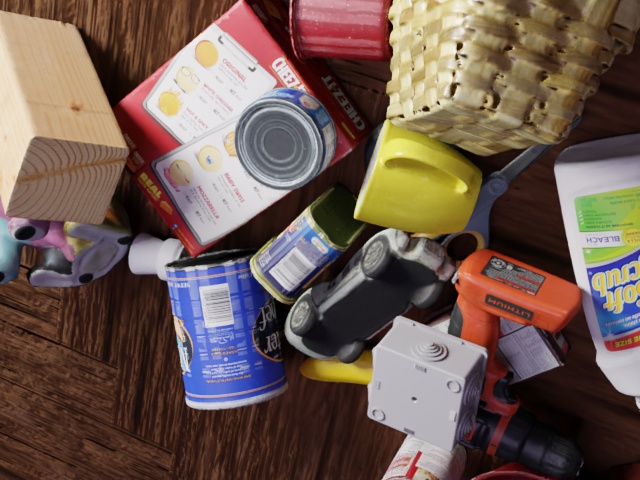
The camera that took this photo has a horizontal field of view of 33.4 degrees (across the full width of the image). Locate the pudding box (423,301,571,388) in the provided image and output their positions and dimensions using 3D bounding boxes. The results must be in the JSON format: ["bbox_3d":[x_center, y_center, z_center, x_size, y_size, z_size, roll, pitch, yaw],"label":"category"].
[{"bbox_3d":[0.161,0.093,0.996,0.114,0.039,0.090,-28,102,34],"label":"pudding box"}]

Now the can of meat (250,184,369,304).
[{"bbox_3d":[-0.007,0.001,0.993,0.057,0.102,0.084,46,120,-2],"label":"can of meat"}]

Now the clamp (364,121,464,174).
[{"bbox_3d":[0.086,-0.098,0.942,0.120,0.039,0.172,46,121,-4],"label":"clamp"}]

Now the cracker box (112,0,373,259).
[{"bbox_3d":[-0.083,-0.105,0.998,0.214,0.072,0.164,-33,98,31],"label":"cracker box"}]

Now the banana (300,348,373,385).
[{"bbox_3d":[0.073,0.143,1.058,0.198,0.037,0.070,21,119,14],"label":"banana"}]

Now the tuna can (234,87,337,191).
[{"bbox_3d":[-0.031,-0.086,0.922,0.086,0.033,0.086,8,115,18],"label":"tuna can"}]

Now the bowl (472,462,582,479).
[{"bbox_3d":[0.217,0.267,1.027,0.162,0.055,0.162,19,131,23],"label":"bowl"}]

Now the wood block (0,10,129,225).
[{"bbox_3d":[-0.256,-0.117,0.991,0.090,0.090,0.206,-62,39,31],"label":"wood block"}]

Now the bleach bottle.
[{"bbox_3d":[0.273,0.038,0.908,0.103,0.068,0.251,-7,111,28],"label":"bleach bottle"}]

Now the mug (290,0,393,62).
[{"bbox_3d":[0.029,-0.205,0.900,0.081,0.093,0.117,7,83,15],"label":"mug"}]

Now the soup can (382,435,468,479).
[{"bbox_3d":[0.100,0.235,1.048,0.069,0.102,0.068,9,116,20],"label":"soup can"}]

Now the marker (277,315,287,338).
[{"bbox_3d":[-0.046,0.093,1.100,0.121,0.020,0.020,-28,99,31],"label":"marker"}]

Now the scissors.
[{"bbox_3d":[0.160,-0.033,0.944,0.202,0.016,0.096,-25,119,26],"label":"scissors"}]

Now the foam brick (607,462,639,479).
[{"bbox_3d":[0.310,0.238,0.985,0.078,0.052,0.051,-20,103,30],"label":"foam brick"}]

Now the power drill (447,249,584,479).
[{"bbox_3d":[0.166,0.113,0.942,0.184,0.057,0.188,23,124,14],"label":"power drill"}]

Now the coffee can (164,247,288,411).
[{"bbox_3d":[-0.092,0.085,1.051,0.103,0.102,0.140,-5,97,26],"label":"coffee can"}]
